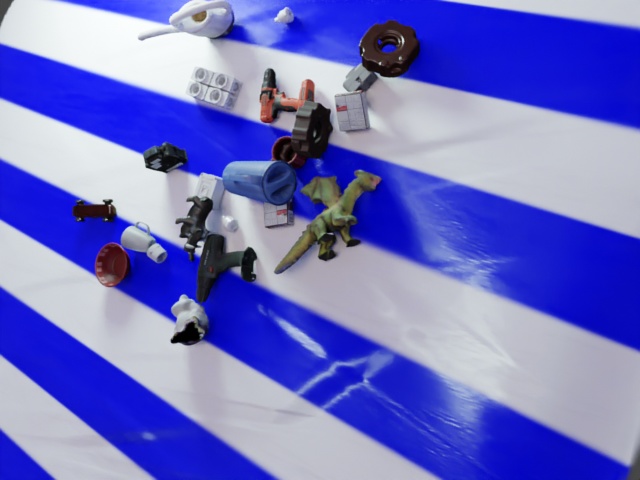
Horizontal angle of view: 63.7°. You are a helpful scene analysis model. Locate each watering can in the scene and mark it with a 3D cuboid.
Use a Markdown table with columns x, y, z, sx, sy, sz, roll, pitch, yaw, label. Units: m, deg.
| x | y | z | sx | sy | sz | roll | pitch | yaw | label |
| --- | --- | --- | --- | --- | --- | --- | --- | --- | --- |
| -0.440 | -0.747 | 1.775 | 0.346 | 0.226 | 0.103 | -11 | 98 | 24 | watering can |

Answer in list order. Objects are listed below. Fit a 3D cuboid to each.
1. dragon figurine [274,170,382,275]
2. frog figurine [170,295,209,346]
| x | y | z | sx | sy | sz | roll | pitch | yaw | label |
| --- | --- | --- | --- | --- | --- | --- | --- | --- | --- |
| 0.005 | -0.078 | 1.544 | 0.407 | 0.120 | 0.248 | -26 | 56 | 18 | dragon figurine |
| -0.434 | 0.264 | 1.702 | 0.136 | 0.122 | 0.162 | -62 | 28 | 16 | frog figurine |
